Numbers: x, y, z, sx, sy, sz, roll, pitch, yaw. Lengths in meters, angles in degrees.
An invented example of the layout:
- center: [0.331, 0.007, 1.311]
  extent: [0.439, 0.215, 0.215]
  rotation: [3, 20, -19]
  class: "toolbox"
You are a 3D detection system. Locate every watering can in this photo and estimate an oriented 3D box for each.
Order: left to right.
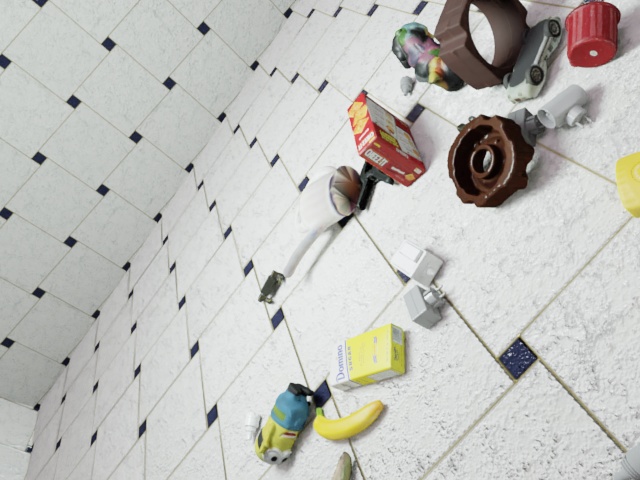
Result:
- center: [0.004, -0.070, 1.383]
  extent: [0.222, 0.103, 0.355]
  rotation: [-25, 43, 44]
  class: "watering can"

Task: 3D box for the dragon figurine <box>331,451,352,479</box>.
- center: [-0.049, 0.530, 0.795]
  extent: [0.120, 0.241, 0.420]
  rotation: [-39, 37, 40]
  class: "dragon figurine"
